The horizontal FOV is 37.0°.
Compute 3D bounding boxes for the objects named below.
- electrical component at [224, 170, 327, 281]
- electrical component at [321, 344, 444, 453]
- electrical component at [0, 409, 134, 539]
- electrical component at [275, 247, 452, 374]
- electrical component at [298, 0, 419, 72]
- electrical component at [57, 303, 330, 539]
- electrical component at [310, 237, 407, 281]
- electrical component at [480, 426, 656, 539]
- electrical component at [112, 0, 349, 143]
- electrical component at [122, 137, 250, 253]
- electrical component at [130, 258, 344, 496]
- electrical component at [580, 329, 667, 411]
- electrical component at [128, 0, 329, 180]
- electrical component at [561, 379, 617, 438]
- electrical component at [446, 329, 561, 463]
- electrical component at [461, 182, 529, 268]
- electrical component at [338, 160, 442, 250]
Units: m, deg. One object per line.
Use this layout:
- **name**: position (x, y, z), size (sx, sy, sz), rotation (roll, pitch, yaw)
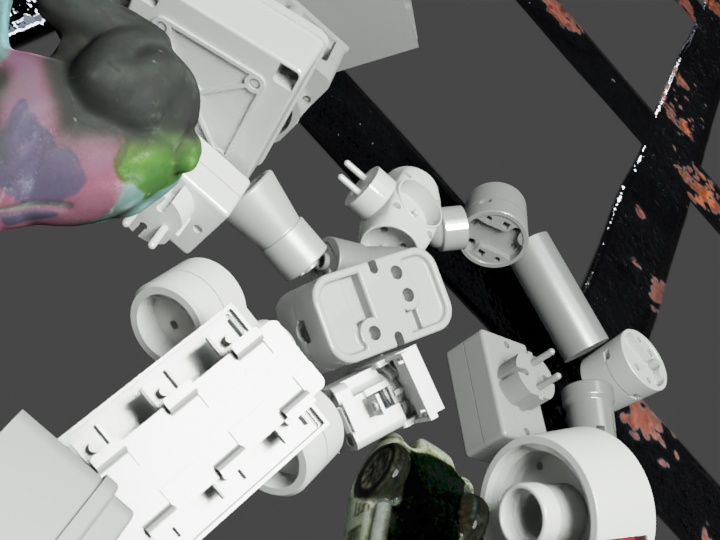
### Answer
- **electrical component**: position (-0.053, -0.025, 0.686), size (0.065, 0.044, 0.044), rotation (49, 36, -11)
- **electrical component**: position (0.006, 0.077, 0.634), size (0.064, 0.081, 0.042), rotation (-23, 88, -28)
- **electrical component**: position (-0.145, 0.115, 0.401), size (0.057, 0.113, 0.078), rotation (43, 37, -7)
- **electrical component**: position (0.000, 0.027, 0.659), size (0.095, 0.059, 0.053), rotation (-18, 86, -36)
- **electrical component**: position (-0.021, -0.227, 0.797), size (0.150, 0.089, 0.061), rotation (62, 17, -49)
- **electrical component**: position (-0.078, 0.079, 0.504), size (0.121, 0.063, 0.078), rotation (-39, 91, -26)
- **electrical component**: position (0.000, 0.000, 0.721), size (0.065, 0.044, 0.044), rotation (13, 51, -35)
- **electrical component**: position (0.121, 0.152, 0.669), size (0.060, 0.108, 0.108), rotation (6, 55, -38)
- **electrical component**: position (-0.096, -0.154, 0.705), size (0.150, 0.089, 0.061), rotation (39, 37, -17)
- **electrical component**: position (-0.113, -0.041, 0.626), size (0.066, 0.047, 0.076), rotation (42, 38, -14)
- **electrical component**: position (-0.059, 0.052, 0.601), size (0.138, 0.052, 0.074), rotation (52, 35, 0)
- **electrical component**: position (0.213, 0.083, 0.875), size (0.055, 0.047, 0.055), rotation (28, 42, -29)
- **electrical component**: position (-0.092, -0.119, 0.648), size (0.109, 0.108, 0.056), rotation (31, 40, -6)
- **electrical component**: position (0.176, 0.112, 0.818), size (0.040, 0.040, 0.046), rotation (23, 51, -34)
- **electrical component**: position (0.107, 0.080, 0.738), size (0.047, 0.076, 0.083), rotation (21, 46, -35)
- **electrical component**: position (0.107, -0.037, 0.859), size (0.055, 0.055, 0.047), rotation (38, 34, -18)
- **electrical component**: position (0.016, -0.048, 0.776), size (0.079, 0.044, 0.077), rotation (40, 37, -16)
